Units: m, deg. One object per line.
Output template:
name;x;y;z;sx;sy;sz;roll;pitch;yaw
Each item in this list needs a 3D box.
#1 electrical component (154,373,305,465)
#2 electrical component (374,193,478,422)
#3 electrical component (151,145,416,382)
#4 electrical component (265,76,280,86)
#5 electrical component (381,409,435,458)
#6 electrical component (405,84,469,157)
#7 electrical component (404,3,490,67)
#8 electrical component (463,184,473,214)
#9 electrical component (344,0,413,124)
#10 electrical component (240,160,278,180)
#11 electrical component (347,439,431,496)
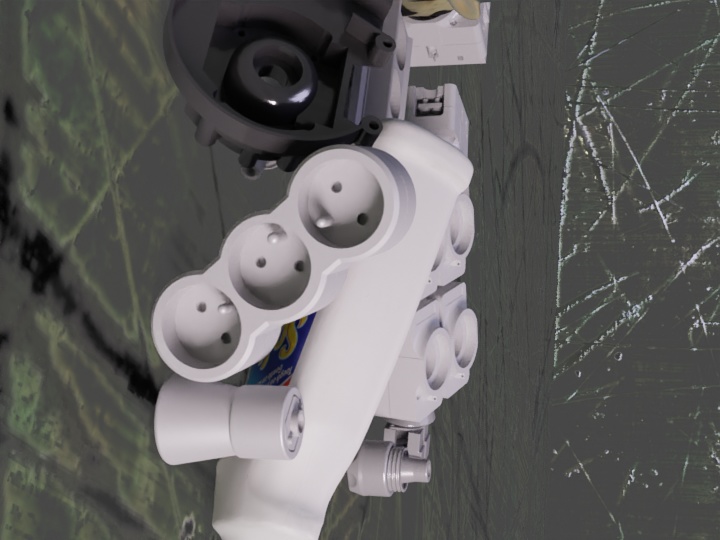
electrical component;-0.059;0.072;0.512;0.044;0.065;0.044;0;90;-75
electrical component;0.046;0.017;0.872;0.105;0.060;0.186;-27;117;-57
electrical component;-0.031;-0.004;0.513;0.052;0.138;0.074;51;14;5
electrical component;-0.035;-0.108;0.646;0.043;0.043;0.081;-43;132;-70
electrical component;0.040;0.140;0.934;0.066;0.048;0.055;-45;141;-69
electrical component;0.075;-0.136;1.052;0.089;0.050;0.055;51;41;-68
electrical component;0.068;-0.259;0.943;0.061;0.089;0.150;61;33;-62
electrical component;0.062;-0.060;0.976;0.121;0.063;0.078;-45;134;-70
electrical component;-0.004;-0.117;0.723;0.078;0.063;0.121;62;31;-61
electrical component;-0.052;-0.073;0.600;0.061;0.035;0.035;-71;157;-44
electrical component;0.023;0.154;0.834;0.043;0.062;0.043;0;90;-75
